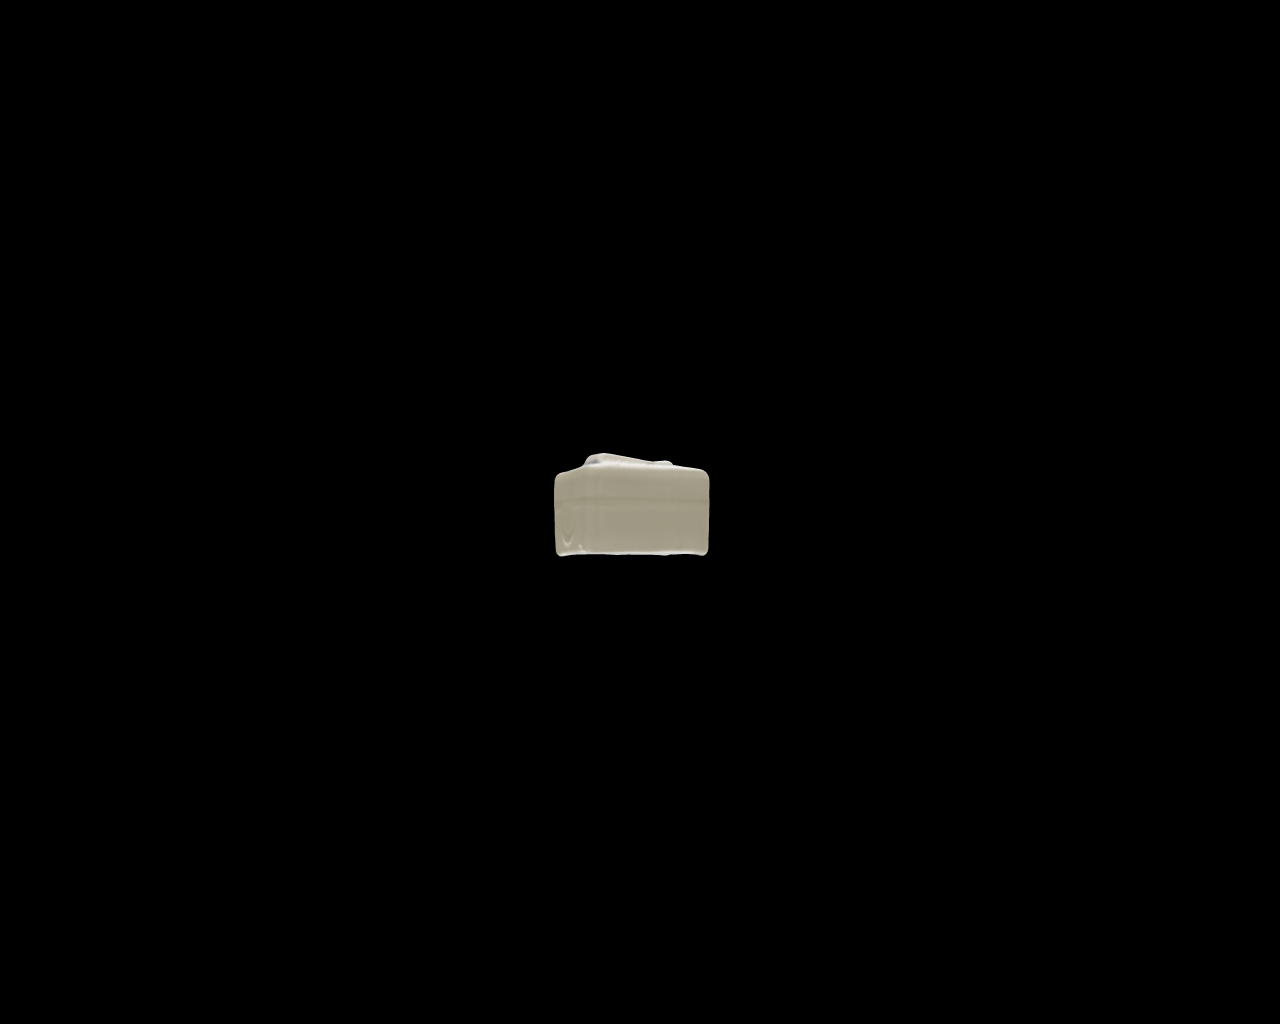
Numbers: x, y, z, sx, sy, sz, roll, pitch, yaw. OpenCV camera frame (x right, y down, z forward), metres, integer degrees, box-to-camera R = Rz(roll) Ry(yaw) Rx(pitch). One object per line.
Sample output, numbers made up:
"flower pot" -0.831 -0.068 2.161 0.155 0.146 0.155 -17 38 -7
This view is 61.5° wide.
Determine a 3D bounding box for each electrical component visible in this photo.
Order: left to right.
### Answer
"electrical component" 0.001 -0.003 0.650 0.096 0.061 0.061 1 -4 -23
